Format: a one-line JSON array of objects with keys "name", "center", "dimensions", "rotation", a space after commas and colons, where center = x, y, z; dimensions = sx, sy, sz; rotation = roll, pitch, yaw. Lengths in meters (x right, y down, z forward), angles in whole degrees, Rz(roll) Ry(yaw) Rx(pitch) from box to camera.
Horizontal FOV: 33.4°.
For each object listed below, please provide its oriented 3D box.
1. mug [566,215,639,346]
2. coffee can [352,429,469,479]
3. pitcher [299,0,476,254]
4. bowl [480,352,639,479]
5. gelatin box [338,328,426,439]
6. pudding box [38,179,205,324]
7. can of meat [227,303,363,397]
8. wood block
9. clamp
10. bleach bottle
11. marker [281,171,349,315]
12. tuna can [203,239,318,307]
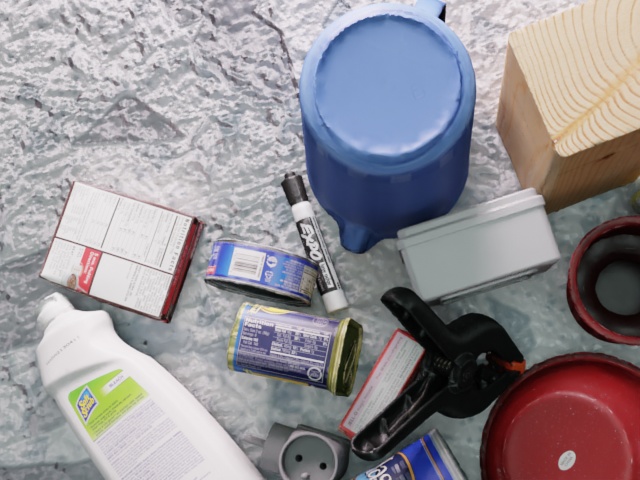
[{"name": "mug", "center": [0.236, 0.043, 0.791], "dimensions": [0.093, 0.081, 0.117], "rotation": [-44, 78, -1]}, {"name": "coffee can", "center": [0.051, 0.217, 0.777], "dimensions": [0.140, 0.103, 0.103], "rotation": [-31, 78, 2]}, {"name": "pitcher", "center": [0.051, -0.089, 0.755], "dimensions": [0.145, 0.243, 0.149], "rotation": [-23, 83, 0]}, {"name": "bowl", "center": [0.183, 0.158, 0.767], "dimensions": [0.162, 0.055, 0.162], "rotation": [-8, 74, 27]}, {"name": "gelatin box", "center": [0.051, 0.113, 0.809], "dimensions": [0.030, 0.073, 0.089], "rotation": [29, 85, 11]}, {"name": "pudding box", "center": [-0.162, 0.009, 0.872], "dimensions": [0.113, 0.039, 0.090], "rotation": [18, 82, 8]}, {"name": "can of meat", "center": [-0.017, 0.083, 0.809], "dimensions": [0.084, 0.102, 0.057], "rotation": [10, 83, 11]}, {"name": "wood block", "center": [0.185, -0.089, 0.756], "dimensions": [0.091, 0.206, 0.090], "rotation": [-21, 79, 3]}, {"name": "clamp", "center": [0.089, 0.082, 0.758], "dimensions": [0.039, 0.171, 0.120], "rotation": [26, 115, 38]}, {"name": "bleach bottle", "center": [-0.137, 0.140, 0.836], "dimensions": [0.102, 0.068, 0.251], "rotation": [-39, 76, -1]}, {"name": "marker", "center": [-0.006, 0.001, 0.862], "dimensions": [0.020, 0.020, 0.121], "rotation": [-21, 79, 4]}, {"name": "tuna can", "center": [-0.045, 0.026, 0.830], "dimensions": [0.086, 0.086, 0.034], "rotation": [12, 81, 9]}]
